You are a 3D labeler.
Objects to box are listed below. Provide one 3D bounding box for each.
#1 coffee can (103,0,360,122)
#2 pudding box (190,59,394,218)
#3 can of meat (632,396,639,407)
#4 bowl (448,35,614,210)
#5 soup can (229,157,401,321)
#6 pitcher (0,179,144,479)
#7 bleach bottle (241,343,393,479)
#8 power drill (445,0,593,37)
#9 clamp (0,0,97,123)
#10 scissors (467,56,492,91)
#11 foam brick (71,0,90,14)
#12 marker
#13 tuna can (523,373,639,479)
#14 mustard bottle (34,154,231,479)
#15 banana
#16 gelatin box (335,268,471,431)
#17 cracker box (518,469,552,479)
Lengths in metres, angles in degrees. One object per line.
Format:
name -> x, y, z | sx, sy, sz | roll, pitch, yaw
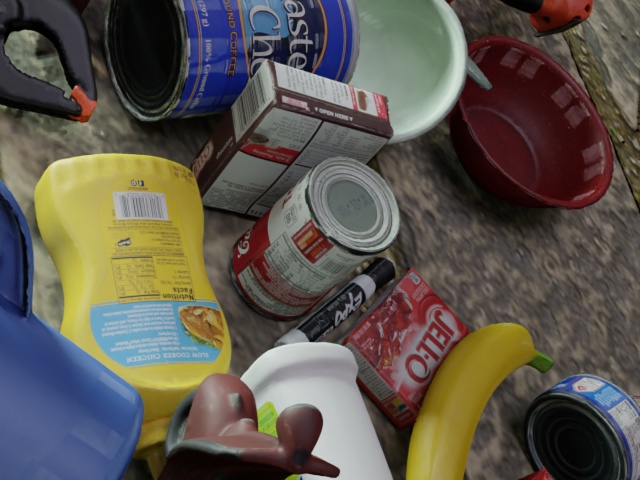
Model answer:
coffee can -> -0.058, -0.136, 0.715 | 0.140, 0.103, 0.103 | -11, 70, -38
pudding box -> -0.020, -0.057, 0.687 | 0.089, 0.114, 0.039 | 12, 53, -29
can of meat -> 0.240, 0.162, 0.771 | 0.083, 0.058, 0.102 | 7, 59, -28
bowl -> 0.159, -0.084, 0.864 | 0.161, 0.055, 0.162 | 17, 55, -26
soup can -> -0.004, 0.001, 0.669 | 0.068, 0.102, 0.068 | 16, 56, -26
pitcher -> -0.199, 0.044, 0.487 | 0.242, 0.149, 0.145 | 37, 47, -15
bleach bottle -> 0.018, 0.181, 0.542 | 0.067, 0.103, 0.251 | 4, 47, -36
power drill -> 0.145, -0.259, 0.872 | 0.187, 0.057, 0.184 | 13, 77, -34
clamp -> -0.194, -0.147, 0.651 | 0.171, 0.039, 0.120 | 39, 84, -13
scissors -> 0.061, -0.184, 0.847 | 0.096, 0.016, 0.202 | 3, 42, -22
foam brick -> -0.167, -0.199, 0.713 | 0.053, 0.051, 0.078 | 25, 52, -21
marker -> 0.013, 0.045, 0.711 | 0.020, 0.020, 0.120 | 51, 47, 2
tuna can -> 0.181, 0.137, 0.725 | 0.033, 0.086, 0.086 | -21, 76, -39
mustard bottle -> -0.100, 0.046, 0.606 | 0.096, 0.058, 0.191 | 1, 63, -35
banana -> 0.097, 0.108, 0.678 | 0.069, 0.037, 0.197 | 49, 47, -3
gelatin box -> 0.059, 0.072, 0.718 | 0.073, 0.030, 0.089 | 48, 48, -1
cracker box -> 0.137, 0.269, 0.624 | 0.163, 0.072, 0.214 | -30, 82, -42
